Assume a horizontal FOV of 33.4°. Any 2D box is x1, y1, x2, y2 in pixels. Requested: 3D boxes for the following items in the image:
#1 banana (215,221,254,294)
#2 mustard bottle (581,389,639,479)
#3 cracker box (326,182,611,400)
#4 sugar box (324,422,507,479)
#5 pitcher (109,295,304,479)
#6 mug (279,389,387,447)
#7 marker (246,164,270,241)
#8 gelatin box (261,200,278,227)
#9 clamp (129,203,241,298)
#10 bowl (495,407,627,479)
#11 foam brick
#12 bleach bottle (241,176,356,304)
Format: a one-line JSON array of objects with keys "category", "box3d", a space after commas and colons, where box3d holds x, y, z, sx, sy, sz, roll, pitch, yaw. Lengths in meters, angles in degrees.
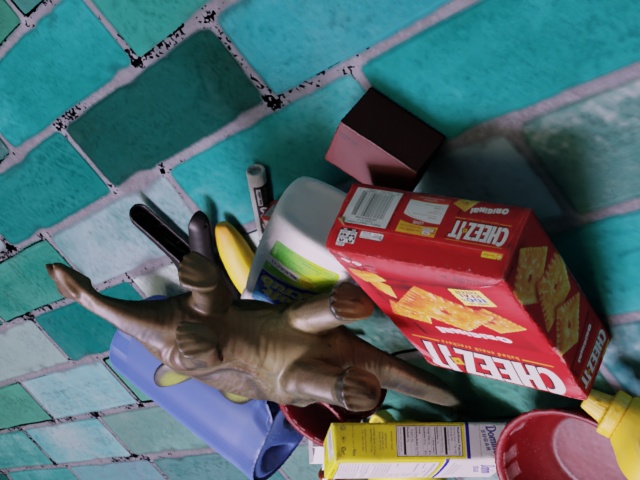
[{"category": "banana", "box3d": [-0.045, 0.060, 1.142, 0.198, 0.037, 0.070, 41, 129, -2]}, {"category": "mustard bottle", "box3d": [0.305, 0.180, 0.879, 0.192, 0.096, 0.058, 30, 144, 15]}, {"category": "cracker box", "box3d": [0.124, 0.046, 0.874, 0.164, 0.072, 0.213, 10, 155, 37]}, {"category": "sugar box", "box3d": [0.095, 0.212, 1.075, 0.176, 0.048, 0.093, -1, 158, -6]}, {"category": "pitcher", "box3d": [-0.128, 0.174, 1.271, 0.243, 0.144, 0.149, 31, 110, 20]}, {"category": "mug", "box3d": [0.023, 0.166, 1.149, 0.117, 0.081, 0.093, -6, 125, 48]}, {"category": "marker", "box3d": [-0.057, -0.025, 1.070, 0.020, 0.020, 0.121, 22, 142, 26]}, {"category": "gelatin box", "box3d": [-0.007, 0.001, 1.043, 0.089, 0.030, 0.073, 11, 138, 34]}, {"category": "clamp", "box3d": [-0.131, 0.026, 1.179, 0.120, 0.039, 0.171, 5, 138, 53]}, {"category": "bowl", "box3d": [0.247, 0.213, 0.991, 0.162, 0.055, 0.162, 19, 125, 30]}, {"category": "foam brick", "box3d": [0.053, -0.076, 0.879, 0.078, 0.051, 0.053, 36, 145, 7]}, {"category": "bleach bottle", "box3d": [-0.018, 0.041, 1.018, 0.102, 0.068, 0.251, 31, 148, 4]}]
